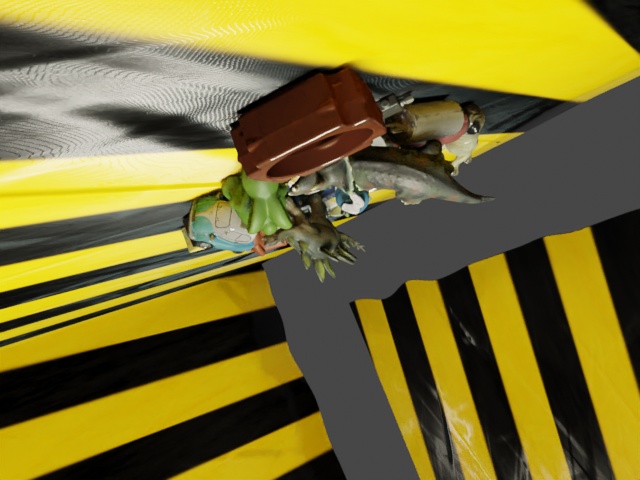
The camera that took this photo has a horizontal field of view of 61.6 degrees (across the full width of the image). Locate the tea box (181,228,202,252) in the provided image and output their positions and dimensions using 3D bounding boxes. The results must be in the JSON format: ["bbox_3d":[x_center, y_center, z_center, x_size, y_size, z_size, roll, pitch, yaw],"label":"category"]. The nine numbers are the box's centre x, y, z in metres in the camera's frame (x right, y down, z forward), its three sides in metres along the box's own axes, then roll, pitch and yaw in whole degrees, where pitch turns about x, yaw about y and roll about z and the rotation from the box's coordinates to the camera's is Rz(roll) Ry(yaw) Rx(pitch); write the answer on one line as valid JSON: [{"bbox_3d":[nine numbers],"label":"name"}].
[{"bbox_3d":[-0.258,-0.027,1.386,0.098,0.068,0.169,-25,174,39],"label":"tea box"}]

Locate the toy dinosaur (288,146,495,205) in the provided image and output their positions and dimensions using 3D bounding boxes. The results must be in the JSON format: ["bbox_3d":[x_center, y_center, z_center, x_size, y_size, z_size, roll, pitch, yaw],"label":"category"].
[{"bbox_3d":[0.146,-0.124,1.016,0.405,0.131,0.192,8,-168,6],"label":"toy dinosaur"}]

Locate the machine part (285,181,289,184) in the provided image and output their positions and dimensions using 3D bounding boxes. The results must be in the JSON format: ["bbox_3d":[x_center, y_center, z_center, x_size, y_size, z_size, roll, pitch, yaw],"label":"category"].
[{"bbox_3d":[-0.128,-0.113,1.181,0.139,0.039,0.084,-24,-179,0],"label":"machine part"}]

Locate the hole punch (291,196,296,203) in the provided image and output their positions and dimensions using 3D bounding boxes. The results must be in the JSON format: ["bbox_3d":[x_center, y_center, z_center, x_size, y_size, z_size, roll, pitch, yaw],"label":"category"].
[{"bbox_3d":[-0.093,-0.065,1.497,0.092,0.115,0.142,-15,177,10],"label":"hole punch"}]

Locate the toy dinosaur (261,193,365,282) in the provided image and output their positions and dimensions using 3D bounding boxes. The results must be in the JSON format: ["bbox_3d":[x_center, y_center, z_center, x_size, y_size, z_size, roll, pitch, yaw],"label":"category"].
[{"bbox_3d":[-0.003,-0.004,1.280,0.105,0.198,0.471,-37,170,24],"label":"toy dinosaur"}]

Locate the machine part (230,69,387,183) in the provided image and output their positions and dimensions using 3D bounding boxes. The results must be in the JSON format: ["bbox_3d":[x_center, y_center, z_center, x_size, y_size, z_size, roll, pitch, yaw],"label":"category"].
[{"bbox_3d":[-0.014,-0.163,0.793,0.201,0.087,0.201,-23,177,18],"label":"machine part"}]

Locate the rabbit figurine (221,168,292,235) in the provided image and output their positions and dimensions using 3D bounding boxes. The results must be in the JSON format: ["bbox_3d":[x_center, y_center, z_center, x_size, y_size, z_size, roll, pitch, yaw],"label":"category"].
[{"bbox_3d":[-0.117,-0.085,0.991,0.121,0.159,0.170,-11,159,-10],"label":"rabbit figurine"}]

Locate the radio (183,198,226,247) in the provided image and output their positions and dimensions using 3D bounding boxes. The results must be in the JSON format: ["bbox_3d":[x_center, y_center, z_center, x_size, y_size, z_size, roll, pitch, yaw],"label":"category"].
[{"bbox_3d":[-0.200,-0.056,1.273,0.229,0.073,0.131,-18,174,-43],"label":"radio"}]

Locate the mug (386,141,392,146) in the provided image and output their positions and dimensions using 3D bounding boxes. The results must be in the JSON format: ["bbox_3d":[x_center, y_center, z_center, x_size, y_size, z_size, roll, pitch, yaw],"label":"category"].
[{"bbox_3d":[0.152,-0.194,1.315,0.107,0.081,0.109,-29,177,19],"label":"mug"}]

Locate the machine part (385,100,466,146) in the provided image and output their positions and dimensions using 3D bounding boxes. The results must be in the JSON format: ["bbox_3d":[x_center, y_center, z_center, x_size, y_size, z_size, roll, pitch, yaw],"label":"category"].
[{"bbox_3d":[0.210,-0.236,1.072,0.243,0.079,0.079,-20,175,-40],"label":"machine part"}]

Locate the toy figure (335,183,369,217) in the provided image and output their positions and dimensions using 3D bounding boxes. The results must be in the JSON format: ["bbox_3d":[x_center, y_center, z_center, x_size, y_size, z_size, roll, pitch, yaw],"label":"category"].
[{"bbox_3d":[0.078,-0.107,1.284,0.082,0.089,0.180,-27,-158,10],"label":"toy figure"}]

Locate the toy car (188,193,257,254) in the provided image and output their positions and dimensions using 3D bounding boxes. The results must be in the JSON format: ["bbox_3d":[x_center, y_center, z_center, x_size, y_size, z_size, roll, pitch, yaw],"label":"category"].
[{"bbox_3d":[-0.185,-0.031,1.112,0.161,0.109,0.103,22,156,-38],"label":"toy car"}]

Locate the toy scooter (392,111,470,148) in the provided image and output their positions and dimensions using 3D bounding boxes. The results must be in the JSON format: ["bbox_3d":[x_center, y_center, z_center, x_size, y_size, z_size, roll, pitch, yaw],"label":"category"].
[{"bbox_3d":[0.243,-0.241,1.226,0.135,0.075,0.184,-17,178,-40],"label":"toy scooter"}]

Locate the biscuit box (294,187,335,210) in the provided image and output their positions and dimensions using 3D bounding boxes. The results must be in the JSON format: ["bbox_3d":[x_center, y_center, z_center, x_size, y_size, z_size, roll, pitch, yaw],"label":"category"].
[{"bbox_3d":[0.029,-0.145,1.405,0.203,0.063,0.059,-23,175,6],"label":"biscuit box"}]

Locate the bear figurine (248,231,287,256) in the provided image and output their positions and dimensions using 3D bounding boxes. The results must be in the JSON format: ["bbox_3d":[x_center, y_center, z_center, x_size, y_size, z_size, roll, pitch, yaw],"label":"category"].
[{"bbox_3d":[-0.177,-0.024,1.563,0.132,0.120,0.196,-26,171,-4],"label":"bear figurine"}]

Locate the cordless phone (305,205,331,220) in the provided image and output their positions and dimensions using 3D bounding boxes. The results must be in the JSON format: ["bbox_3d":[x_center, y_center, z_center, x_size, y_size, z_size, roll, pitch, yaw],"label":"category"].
[{"bbox_3d":[-0.037,-0.100,1.678,0.147,0.088,0.184,-25,-173,6],"label":"cordless phone"}]

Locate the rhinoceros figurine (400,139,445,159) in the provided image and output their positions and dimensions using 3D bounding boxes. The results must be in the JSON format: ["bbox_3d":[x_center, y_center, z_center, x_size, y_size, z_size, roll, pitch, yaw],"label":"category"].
[{"bbox_3d":[0.207,-0.171,1.187,0.112,0.073,0.190,19,162,-23],"label":"rhinoceros figurine"}]

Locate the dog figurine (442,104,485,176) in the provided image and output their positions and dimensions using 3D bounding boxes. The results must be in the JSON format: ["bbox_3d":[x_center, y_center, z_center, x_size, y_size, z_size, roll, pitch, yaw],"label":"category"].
[{"bbox_3d":[0.366,-0.277,1.334,0.172,0.121,0.190,-62,180,-35],"label":"dog figurine"}]

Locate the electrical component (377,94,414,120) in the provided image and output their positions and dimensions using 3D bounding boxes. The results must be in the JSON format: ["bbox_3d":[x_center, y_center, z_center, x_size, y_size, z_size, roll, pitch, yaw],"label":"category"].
[{"bbox_3d":[0.121,-0.238,0.960,0.094,0.021,0.063,-23,175,15],"label":"electrical component"}]

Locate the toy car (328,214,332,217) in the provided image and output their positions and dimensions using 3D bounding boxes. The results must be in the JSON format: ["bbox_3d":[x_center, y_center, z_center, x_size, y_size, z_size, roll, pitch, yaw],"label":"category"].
[{"bbox_3d":[-0.015,-0.095,1.769,0.202,0.056,0.073,-24,-153,31],"label":"toy car"}]
